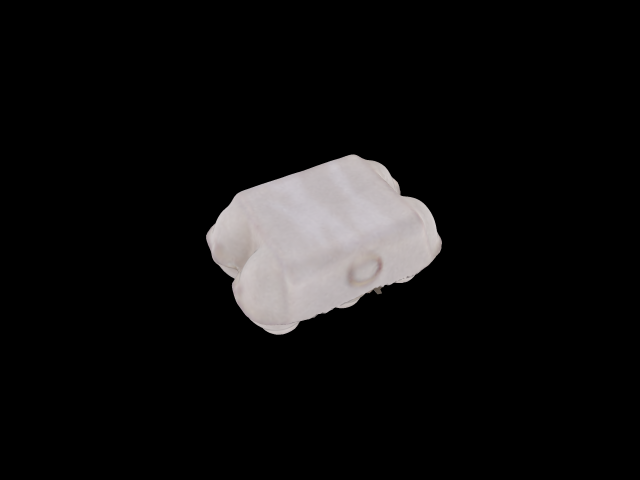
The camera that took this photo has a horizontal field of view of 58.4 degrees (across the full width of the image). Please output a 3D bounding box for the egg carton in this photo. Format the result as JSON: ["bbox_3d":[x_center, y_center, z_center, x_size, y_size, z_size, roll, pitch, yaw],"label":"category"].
[{"bbox_3d":[0.004,0.001,0.400,0.150,0.069,0.107,-22,48,-21],"label":"egg carton"}]
